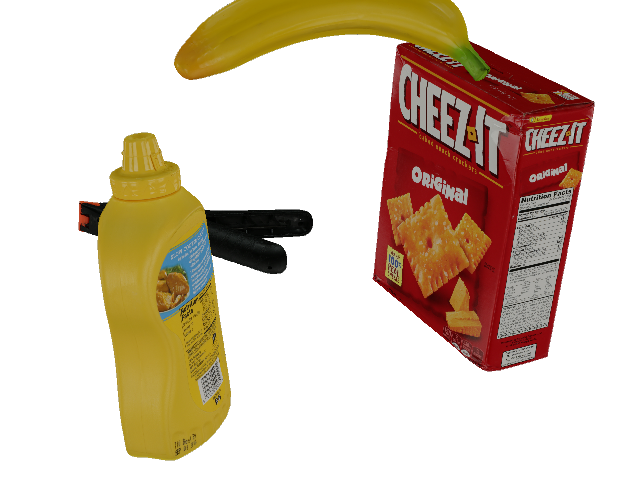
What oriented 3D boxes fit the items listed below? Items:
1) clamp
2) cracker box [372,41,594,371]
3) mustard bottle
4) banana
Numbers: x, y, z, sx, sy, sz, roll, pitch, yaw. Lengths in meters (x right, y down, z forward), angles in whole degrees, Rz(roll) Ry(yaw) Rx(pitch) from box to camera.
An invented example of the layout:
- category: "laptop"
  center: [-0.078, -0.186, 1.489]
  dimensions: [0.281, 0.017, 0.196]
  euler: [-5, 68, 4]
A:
- category: "clamp"
  center: [-0.112, -0.008, 0.936]
  dimensions: [0.210, 0.036, 0.164]
  euler: [5, 12, 0]
- category: "cracker box"
  center: [0.116, -0.030, 0.828]
  dimensions: [0.072, 0.214, 0.164]
  euler: [-12, 31, -27]
- category: "mustard bottle"
  center: [-0.096, 0.029, 0.648]
  dimensions: [0.058, 0.192, 0.096]
  euler: [3, 21, 19]
- category: "banana"
  center: [0.008, -0.133, 0.654]
  dimensions: [0.197, 0.069, 0.037]
  euler: [-3, -30, -12]
